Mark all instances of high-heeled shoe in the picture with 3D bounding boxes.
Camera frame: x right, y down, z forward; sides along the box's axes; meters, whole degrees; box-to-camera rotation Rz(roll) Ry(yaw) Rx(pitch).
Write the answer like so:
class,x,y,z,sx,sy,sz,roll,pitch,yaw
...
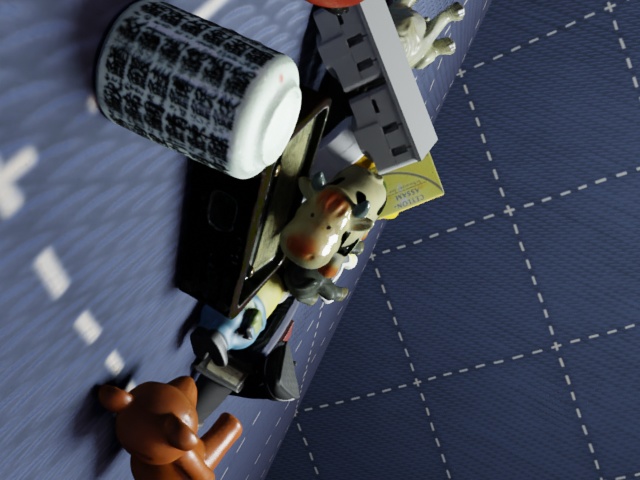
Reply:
class,x,y,z,sx,sy,sz,roll,pitch,yaw
high-heeled shoe,-0.108,0.211,0.820,0.248,0.145,0.086,82,-6,-80

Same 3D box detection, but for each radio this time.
class,x,y,z,sx,sy,sz,roll,pitch,yaw
radio,-0.070,-0.037,0.539,0.131,0.073,0.229,-52,164,-50

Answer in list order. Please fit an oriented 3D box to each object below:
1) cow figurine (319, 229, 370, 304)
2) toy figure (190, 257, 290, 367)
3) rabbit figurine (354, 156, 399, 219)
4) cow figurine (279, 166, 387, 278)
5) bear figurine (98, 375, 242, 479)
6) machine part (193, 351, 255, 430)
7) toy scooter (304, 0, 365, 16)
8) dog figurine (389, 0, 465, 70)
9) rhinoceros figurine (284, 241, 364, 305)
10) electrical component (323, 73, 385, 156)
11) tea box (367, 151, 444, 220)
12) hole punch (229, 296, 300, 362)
class,x,y,z,sx,sy,sz,roll,pitch,yaw
cow figurine,0.023,0.018,0.879,0.167,0.068,0.098,-60,162,-9
toy figure,-0.095,0.076,0.694,0.180,0.082,0.089,-50,165,-46
rabbit figurine,0.073,-0.100,0.903,0.173,0.162,0.122,-52,176,-37
cow figurine,0.020,-0.027,0.583,0.195,0.085,0.127,-45,166,-55
bear figurine,-0.158,0.193,0.577,0.132,0.120,0.195,-59,164,-45
machine part,-0.158,0.215,0.767,0.139,0.084,0.039,-57,-163,13
toy scooter,0.057,-0.257,0.466,0.184,0.075,0.135,-34,167,10
dog figurine,0.109,-0.284,0.828,0.190,0.121,0.172,-47,163,-13
rhinoceros figurine,-0.001,-0.002,0.730,0.073,0.112,0.190,-15,-133,41
electrical component,0.064,-0.172,0.714,0.114,0.134,0.058,-69,170,17
tea box,0.093,-0.073,0.756,0.098,0.068,0.170,-21,-175,-6
hole punch,-0.094,0.123,0.804,0.142,0.092,0.115,-61,174,-31
